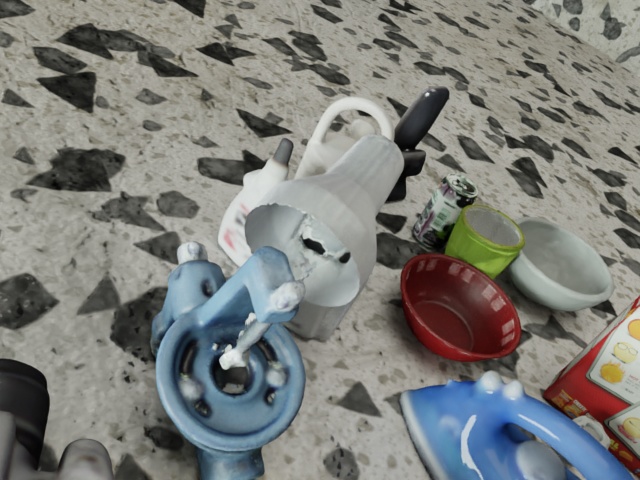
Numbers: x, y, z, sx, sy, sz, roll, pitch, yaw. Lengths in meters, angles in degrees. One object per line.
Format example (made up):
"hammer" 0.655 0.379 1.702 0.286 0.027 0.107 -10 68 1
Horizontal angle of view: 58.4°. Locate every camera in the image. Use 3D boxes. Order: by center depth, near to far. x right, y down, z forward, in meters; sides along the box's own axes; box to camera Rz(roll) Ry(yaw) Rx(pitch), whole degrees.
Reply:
"camera" -0.210 0.148 0.388 0.143 0.100 0.136 9 41 -21

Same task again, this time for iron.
"iron" 0.192 0.202 0.520 0.257 0.141 0.119 44 41 22

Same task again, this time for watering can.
"watering can" 0.026 -0.098 0.729 0.101 0.194 0.172 14 39 -14

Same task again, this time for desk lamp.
"desk lamp" 0.005 0.002 0.586 0.118 0.213 0.203 32 38 8

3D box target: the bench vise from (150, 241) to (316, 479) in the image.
"bench vise" -0.084 0.067 0.455 0.122 0.219 0.207 -19 56 -42

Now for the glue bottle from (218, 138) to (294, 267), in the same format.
"glue bottle" -0.062 -0.041 0.630 0.078 0.173 0.037 41 40 18

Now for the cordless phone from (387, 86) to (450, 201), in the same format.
"cordless phone" 0.104 -0.149 0.839 0.148 0.185 0.094 -17 55 -41

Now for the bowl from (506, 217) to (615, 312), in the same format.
"bowl" 0.332 0.046 0.832 0.168 0.074 0.167 16 39 -13
